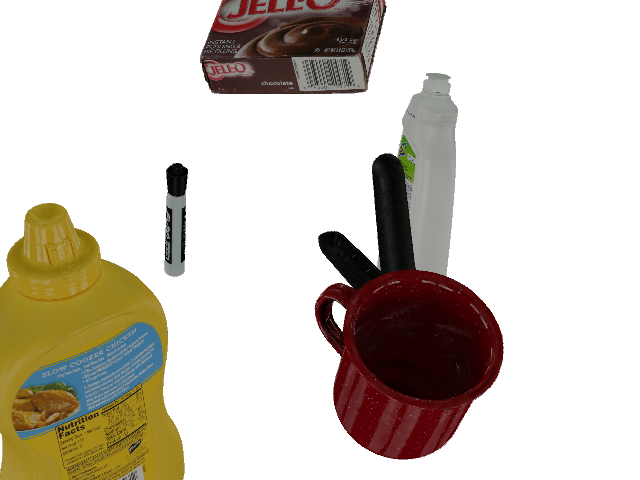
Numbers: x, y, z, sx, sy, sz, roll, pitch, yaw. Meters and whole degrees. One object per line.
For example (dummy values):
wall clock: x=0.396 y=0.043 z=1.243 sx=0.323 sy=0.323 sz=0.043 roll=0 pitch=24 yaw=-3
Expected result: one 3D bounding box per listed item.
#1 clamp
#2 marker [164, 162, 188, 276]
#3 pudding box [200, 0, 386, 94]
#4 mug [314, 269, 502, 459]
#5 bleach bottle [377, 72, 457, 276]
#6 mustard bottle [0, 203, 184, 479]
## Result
clamp: x=0.064 y=0.043 z=0.871 sx=0.036 sy=0.210 sz=0.165 roll=-15 pitch=-25 yaw=-23
marker: x=-0.129 y=-0.018 z=0.956 sx=0.020 sy=0.121 sz=0.020 roll=5 pitch=40 yaw=-4
pudding box: x=-0.017 y=-0.142 z=0.731 sx=0.113 sy=0.090 sz=0.039 roll=3 pitch=-39 yaw=13
mug: x=0.043 y=0.071 z=0.639 sx=0.117 sy=0.082 sz=0.093 roll=35 pitch=55 yaw=16
bleach bottle: x=0.122 y=-0.067 z=1.240 sx=0.068 sy=0.251 sz=0.103 roll=-2 pitch=23 yaw=-21
mustard bottle: x=-0.119 y=0.066 z=0.518 sx=0.096 sy=0.192 sz=0.058 roll=-25 pitch=42 yaw=-30
